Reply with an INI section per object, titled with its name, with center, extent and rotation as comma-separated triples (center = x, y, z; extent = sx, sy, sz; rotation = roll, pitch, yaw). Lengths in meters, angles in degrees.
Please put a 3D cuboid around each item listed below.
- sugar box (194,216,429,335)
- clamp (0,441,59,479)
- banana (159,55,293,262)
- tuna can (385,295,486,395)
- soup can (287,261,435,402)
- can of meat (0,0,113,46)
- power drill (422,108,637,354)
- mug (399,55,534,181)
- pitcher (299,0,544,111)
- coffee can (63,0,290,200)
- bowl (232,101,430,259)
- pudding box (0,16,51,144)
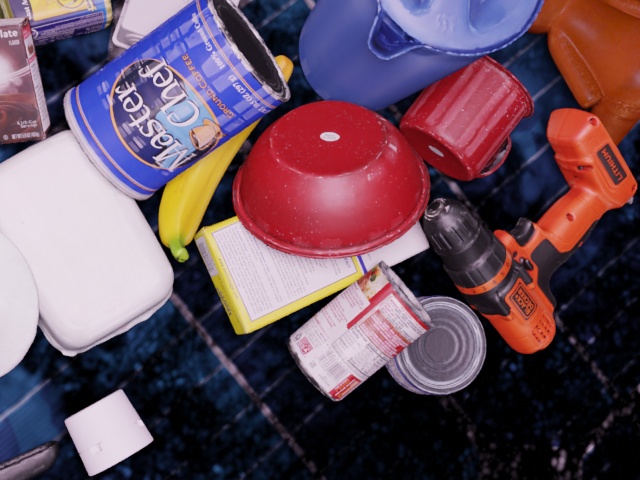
[sugar box]
center = -0.006, 0.001, 0.890
extent = 0.176, 0.048, 0.093
rotation = -24, 91, -20
[clamp]
center = -0.303, 0.203, 0.790
extent = 0.164, 0.036, 0.210
rotation = 24, 80, -12
[banana]
center = -0.083, -0.065, 0.866
extent = 0.037, 0.070, 0.197
rotation = 43, 64, -42
[tuna can]
center = 0.098, 0.090, 0.913
extent = 0.086, 0.034, 0.086
rotation = 2, 84, -15
[soup can]
center = 0.032, 0.075, 0.863
extent = 0.102, 0.068, 0.068
rotation = -40, 96, 7
[can of meat]
center = -0.221, -0.207, 0.847
extent = 0.083, 0.057, 0.102
rotation = -19, 90, -19
[power drill]
center = 0.180, -0.021, 0.908
extent = 0.187, 0.057, 0.184
rotation = -51, 126, -14
[mug]
center = 0.128, -0.099, 0.921
extent = 0.081, 0.093, 0.117
rotation = -52, 135, -9
[pitcher]
center = 0.070, -0.183, 0.826
extent = 0.149, 0.243, 0.145
rotation = -5, 85, -16
[coffee can]
center = -0.109, -0.110, 0.814
extent = 0.140, 0.102, 0.103
rotation = -33, 94, 14
[bowl]
center = 0.008, -0.061, 0.847
extent = 0.162, 0.055, 0.162
rotation = -2, 46, 2
[pudding box]
center = -0.268, -0.117, 0.804
extent = 0.113, 0.039, 0.090
rotation = -7, 115, -3
